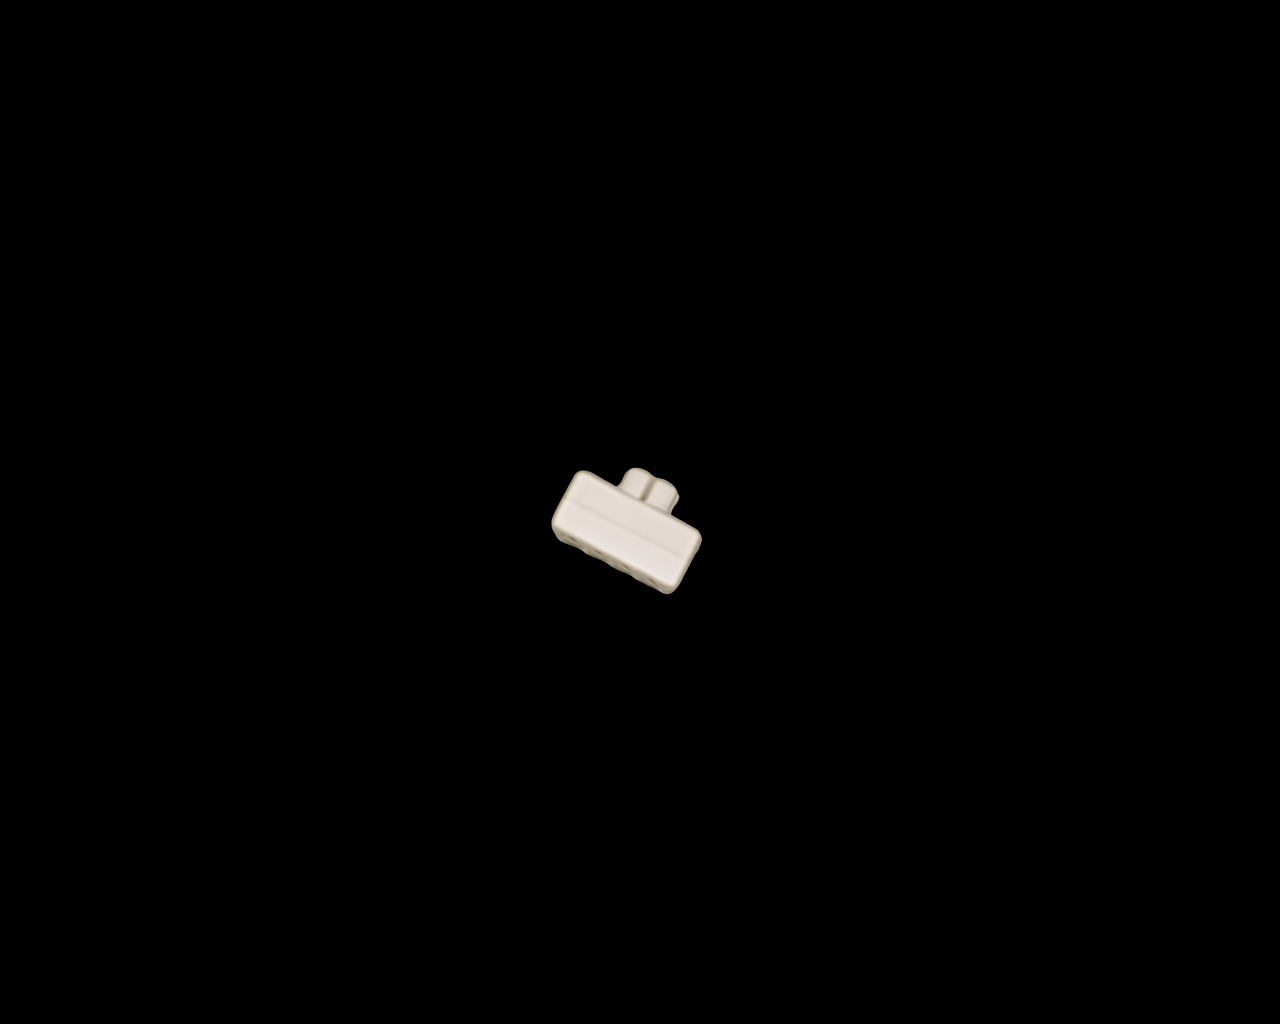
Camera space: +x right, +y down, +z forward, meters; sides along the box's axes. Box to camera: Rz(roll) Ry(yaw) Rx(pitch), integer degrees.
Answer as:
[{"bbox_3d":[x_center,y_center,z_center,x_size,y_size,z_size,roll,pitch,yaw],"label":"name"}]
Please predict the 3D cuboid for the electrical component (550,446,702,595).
[{"bbox_3d":[0.001,-0.003,0.650,0.083,0.076,0.047,28,-7,4],"label":"electrical component"}]
